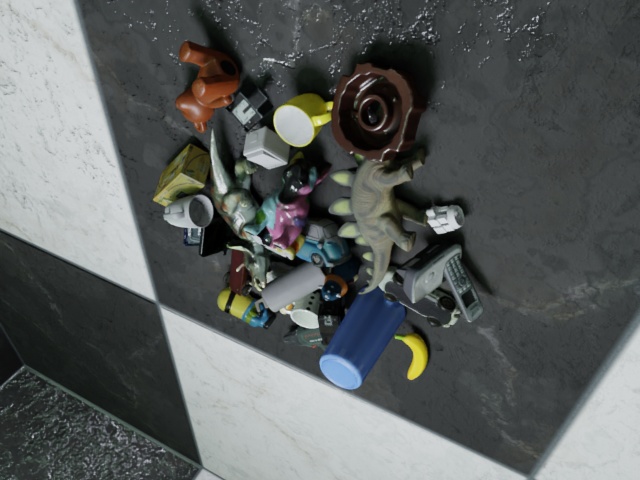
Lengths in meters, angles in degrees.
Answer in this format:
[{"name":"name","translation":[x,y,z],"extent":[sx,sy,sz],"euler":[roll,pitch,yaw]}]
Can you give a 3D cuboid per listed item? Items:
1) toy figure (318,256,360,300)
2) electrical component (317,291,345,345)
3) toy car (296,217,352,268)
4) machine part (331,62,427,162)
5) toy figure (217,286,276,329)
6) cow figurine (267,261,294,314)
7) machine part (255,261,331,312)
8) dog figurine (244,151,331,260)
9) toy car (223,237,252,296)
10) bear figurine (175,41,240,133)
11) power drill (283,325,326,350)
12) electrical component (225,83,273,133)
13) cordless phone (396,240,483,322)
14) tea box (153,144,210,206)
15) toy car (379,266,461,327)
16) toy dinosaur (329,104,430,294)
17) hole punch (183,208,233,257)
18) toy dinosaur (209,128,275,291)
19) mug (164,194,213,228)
[{"name":"toy figure","translation":[0.046,0.095,1.263],"extent":[0.064,0.154,0.057],"euler":[5,126,31]},{"name":"electrical component","translation":[0.031,0.184,1.371],"extent":[0.058,0.134,0.114],"euler":[1,128,8]},{"name":"toy car","translation":[-0.003,-0.004,1.262],"extent":[0.162,0.109,0.102],"euler":[21,114,35]},{"name":"machine part","translation":[0.101,-0.228,0.962],"extent":[0.180,0.056,0.179],"euler":[9,106,36]},{"name":"toy figure","translation":[-0.220,0.202,1.597],"extent":[0.180,0.089,0.082],"euler":[36,134,6]},{"name":"cow figurine","translation":[-0.117,0.130,1.475],"extent":[0.098,0.068,0.167],"euler":[25,134,23]},{"name":"machine part","translation":[-0.061,0.110,1.352],"extent":[0.243,0.079,0.079],"euler":[-30,110,12]},{"name":"dog figurine","translation":[-0.058,-0.080,1.176],"extent":[0.109,0.219,0.191],"euler":[27,172,15]},{"name":"toy car","translation":[-0.224,0.076,1.514],"extent":[0.089,0.053,0.202],"euler":[28,134,18]},{"name":"bear figurine","translation":[-0.260,-0.315,1.137],"extent":[0.196,0.132,0.120],"euler":[-26,81,42]},{"name":"power drill","translation":[0.021,0.314,1.546],"extent":[0.207,0.086,0.232],"euler":[51,135,-4]},{"name":"electrical component","translation":[-0.141,-0.287,1.130],"extent":[0.075,0.048,0.119],"euler":[45,138,-9]},{"name":"cordless phone","translation":[0.257,0.107,1.120],"extent":[0.184,0.146,0.089],"euler":[61,156,-8]},{"name":"tea box","translation":[-0.345,-0.154,1.345],"extent":[0.068,0.098,0.170],"euler":[27,147,-28]},{"name":"toy car","translation":[0.230,0.133,1.245],"extent":[0.202,0.056,0.073],"euler":[29,132,8]},{"name":"toy dinosaur","translation":[0.122,-0.057,1.119],"extent":[0.199,0.105,0.470],"euler":[17,126,33]},{"name":"hole punch","translation":[-0.293,-0.027,1.411],"extent":[0.092,0.116,0.142],"euler":[22,114,33]},{"name":"toy dinosaur","translation":[-0.198,-0.078,1.317],"extent":[0.192,0.131,0.404],"euler":[-11,113,40]},{"name":"mug","translation":[-0.333,-0.063,1.305],"extent":[0.107,0.109,0.080],"euler":[-3,107,37]}]
